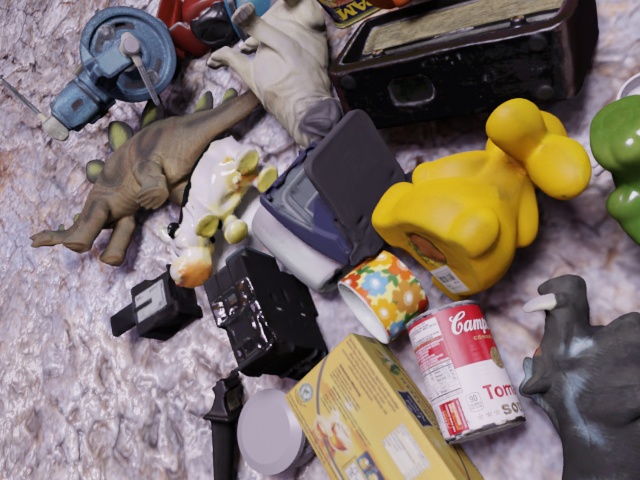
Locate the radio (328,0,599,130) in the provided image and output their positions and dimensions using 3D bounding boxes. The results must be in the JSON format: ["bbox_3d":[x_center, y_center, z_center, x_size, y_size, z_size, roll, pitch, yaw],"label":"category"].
[{"bbox_3d":[0.129,-0.176,0.507,0.230,0.073,0.131,-2,42,35],"label":"radio"}]

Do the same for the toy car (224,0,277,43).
[{"bbox_3d":[-0.068,-0.339,0.718,0.103,0.109,0.162,-3,60,11],"label":"toy car"}]

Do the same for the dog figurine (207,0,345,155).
[{"bbox_3d":[-0.009,-0.187,0.632,0.172,0.190,0.121,-46,7,-28],"label":"dog figurine"}]

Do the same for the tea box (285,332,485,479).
[{"bbox_3d":[0.055,0.178,0.475,0.098,0.068,0.170,-44,54,13],"label":"tea box"}]

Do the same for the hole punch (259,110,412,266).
[{"bbox_3d":[0.018,-0.045,0.524,0.092,0.115,0.142,-20,25,45],"label":"hole punch"}]

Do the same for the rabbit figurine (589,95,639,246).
[{"bbox_3d":[0.247,0.001,0.342,0.121,0.158,0.170,-6,47,20],"label":"rabbit figurine"}]

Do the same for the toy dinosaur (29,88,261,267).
[{"bbox_3d":[-0.215,-0.109,0.733,0.472,0.105,0.199,-25,57,13],"label":"toy dinosaur"}]

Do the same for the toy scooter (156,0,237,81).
[{"bbox_3d":[-0.195,-0.335,0.812,0.184,0.075,0.135,-23,61,31],"label":"toy scooter"}]

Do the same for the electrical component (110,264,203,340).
[{"bbox_3d":[-0.215,0.092,0.699,0.119,0.047,0.075,-36,57,20],"label":"electrical component"}]

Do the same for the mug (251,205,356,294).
[{"bbox_3d":[-0.001,-0.002,0.575,0.109,0.080,0.107,-29,64,-17],"label":"mug"}]

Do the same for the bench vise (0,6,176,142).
[{"bbox_3d":[-0.273,-0.216,0.687,0.224,0.128,0.241,-38,23,-15],"label":"bench vise"}]

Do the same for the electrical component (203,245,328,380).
[{"bbox_3d":[-0.055,0.072,0.556,0.058,0.114,0.134,-35,60,18],"label":"electrical component"}]

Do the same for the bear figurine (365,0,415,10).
[{"bbox_3d":[0.118,-0.291,0.499,0.196,0.131,0.120,-3,64,38],"label":"bear figurine"}]

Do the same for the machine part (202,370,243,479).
[{"bbox_3d":[-0.102,0.214,0.573,0.039,0.084,0.138,1,85,-2],"label":"machine part"}]

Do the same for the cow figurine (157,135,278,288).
[{"bbox_3d":[-0.126,-0.035,0.590,0.098,0.068,0.167,34,93,39],"label":"cow figurine"}]

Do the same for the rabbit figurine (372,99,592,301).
[{"bbox_3d":[0.143,-0.051,0.445,0.122,0.162,0.173,44,73,10],"label":"rabbit figurine"}]

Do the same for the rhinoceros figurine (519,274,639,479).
[{"bbox_3d":[0.206,0.119,0.395,0.112,0.073,0.190,-18,67,40],"label":"rhinoceros figurine"}]
